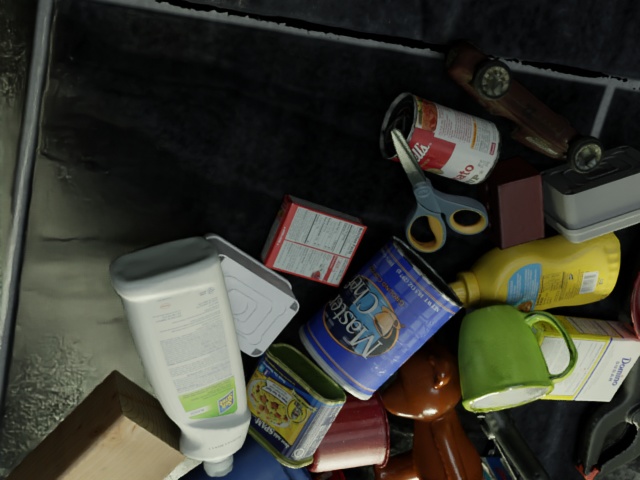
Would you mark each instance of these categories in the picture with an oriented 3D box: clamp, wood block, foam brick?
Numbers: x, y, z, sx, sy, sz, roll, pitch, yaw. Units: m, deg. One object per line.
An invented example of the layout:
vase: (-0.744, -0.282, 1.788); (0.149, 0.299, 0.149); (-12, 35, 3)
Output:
clamp: (0.376, 0.198, 1.291); (0.164, 0.036, 0.210); (39, 96, -25)
wood block: (-0.246, 0.247, 1.097); (0.206, 0.090, 0.090); (-45, 119, 6)
foam brick: (0.200, -0.039, 1.116); (0.051, 0.053, 0.078); (-14, 117, -10)
clamp: (0.203, 0.213, 1.202); (0.039, 0.171, 0.120); (-26, 156, -7)

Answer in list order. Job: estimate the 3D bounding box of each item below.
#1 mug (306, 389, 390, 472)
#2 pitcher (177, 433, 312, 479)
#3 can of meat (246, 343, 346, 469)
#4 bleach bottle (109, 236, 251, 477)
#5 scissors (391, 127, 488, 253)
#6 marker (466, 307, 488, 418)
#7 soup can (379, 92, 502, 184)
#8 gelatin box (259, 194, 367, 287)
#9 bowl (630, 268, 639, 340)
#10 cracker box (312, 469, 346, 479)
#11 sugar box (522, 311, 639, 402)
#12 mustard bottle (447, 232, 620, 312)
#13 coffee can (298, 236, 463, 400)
mug: (0.020, 0.212, 1.165); (0.081, 0.093, 0.117); (-5, 149, -15)
pitcher: (-0.127, 0.298, 1.145); (0.243, 0.149, 0.145); (-31, 134, 2)
can of meat: (-0.033, 0.167, 1.090); (0.057, 0.102, 0.084); (1, 123, -58)
bleach bottle: (-0.125, 0.125, 1.023); (0.102, 0.068, 0.251); (-16, 120, -14)
scissors: (0.120, -0.050, 1.054); (0.096, 0.016, 0.202); (-8, 145, 1)
marker: (0.172, 0.133, 1.166); (0.020, 0.020, 0.121); (5, 71, -19)
soup can: (0.119, -0.099, 1.054); (0.102, 0.068, 0.068); (15, 109, -23)
gelatin box: (-0.007, 0.001, 1.087); (0.089, 0.030, 0.073); (17, 108, -23)
bowl: (0.413, 0.065, 1.214); (0.162, 0.055, 0.162); (-2, 97, -15)
cracker box: (0.002, 0.391, 1.250); (0.164, 0.072, 0.213); (-30, 119, -2)
sugar box: (0.279, 0.133, 1.204); (0.175, 0.048, 0.093); (7, 119, -37)
mustard bottle: (0.225, 0.041, 1.156); (0.191, 0.058, 0.096); (-11, 136, -11)
coffee can: (0.062, 0.080, 1.100); (0.140, 0.103, 0.102); (-45, 119, 9)
